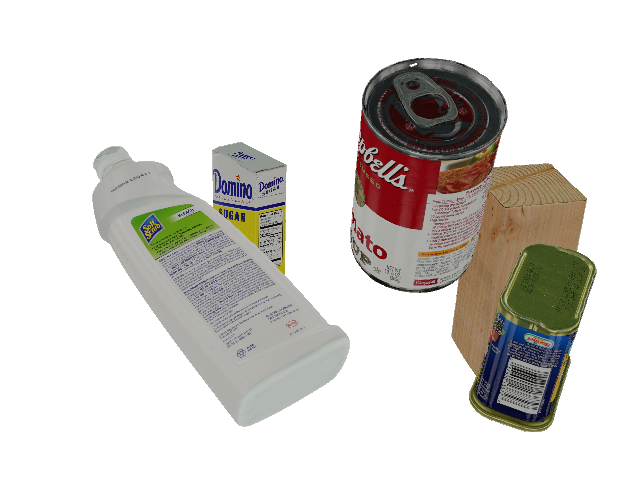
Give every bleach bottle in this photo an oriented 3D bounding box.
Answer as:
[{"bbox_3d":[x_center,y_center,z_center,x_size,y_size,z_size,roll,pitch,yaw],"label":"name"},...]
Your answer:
[{"bbox_3d":[-0.091,0.017,0.814,0.102,0.251,0.068,-26,-29,-28],"label":"bleach bottle"}]

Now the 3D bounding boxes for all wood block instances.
[{"bbox_3d":[0.202,0.033,1.115,0.090,0.206,0.090,-5,30,-13],"label":"wood block"}]

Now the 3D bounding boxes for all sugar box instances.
[{"bbox_3d":[-0.078,-0.009,1.152,0.048,0.176,0.093,-17,29,-31],"label":"sugar box"}]

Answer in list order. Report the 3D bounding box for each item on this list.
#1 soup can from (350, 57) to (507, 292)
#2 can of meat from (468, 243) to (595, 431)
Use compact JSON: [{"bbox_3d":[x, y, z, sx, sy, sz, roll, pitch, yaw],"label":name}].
[{"bbox_3d":[0.051,-0.030,0.533,0.068,0.068,0.102,0,-40,-3],"label":"soup can"},{"bbox_3d":[0.142,0.061,0.709,0.057,0.084,0.102,18,35,14],"label":"can of meat"}]
